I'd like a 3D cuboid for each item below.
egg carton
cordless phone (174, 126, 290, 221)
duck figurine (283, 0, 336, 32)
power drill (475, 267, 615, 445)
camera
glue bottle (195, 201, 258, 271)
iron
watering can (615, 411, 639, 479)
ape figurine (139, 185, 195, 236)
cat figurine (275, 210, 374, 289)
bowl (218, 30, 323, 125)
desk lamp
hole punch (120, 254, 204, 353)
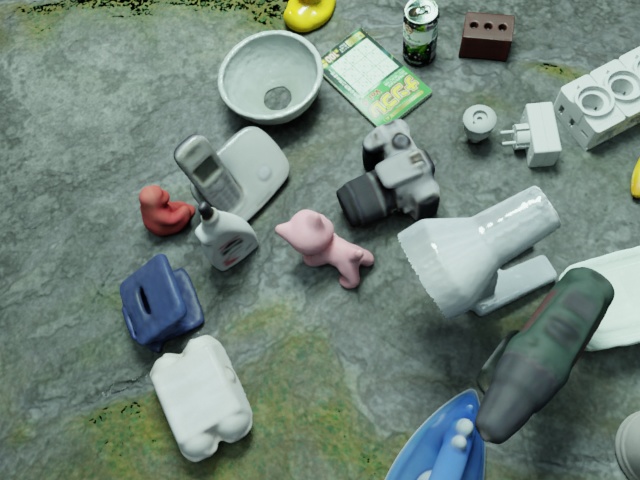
[{"bbox_3d":[-0.157,0.208,0.764,0.107,0.069,0.150,-30,69,-4],"label":"egg carton"},{"bbox_3d":[-0.126,-0.111,0.816,0.094,0.185,0.148,36,78,18],"label":"cordless phone"},{"bbox_3d":[-0.022,-0.412,0.968,0.077,0.086,0.104,42,80,19],"label":"duck figurine"},{"bbox_3d":[0.244,0.142,0.663,0.075,0.208,0.230,36,78,18],"label":"power drill"},{"bbox_3d":[0.088,-0.089,0.826,0.137,0.101,0.143,-24,69,-2],"label":"camera"},{"bbox_3d":[-0.137,-0.012,0.787,0.078,0.173,0.037,-41,70,-8],"label":"glue bottle"},{"bbox_3d":[0.135,0.285,0.660,0.118,0.141,0.258,22,74,15],"label":"iron"},{"bbox_3d":[0.403,0.221,0.621,0.101,0.194,0.173,-15,69,2],"label":"watering can"},{"bbox_3d":[-0.239,-0.051,0.858,0.076,0.092,0.077,-40,70,-8],"label":"ape figurine"},{"bbox_3d":[0.007,0.003,0.793,0.127,0.118,0.067,26,75,16],"label":"cat figurine"},{"bbox_3d":[-0.073,-0.247,0.919,0.167,0.075,0.167,-2,70,6],"label":"bowl"},{"bbox_3d":[0.202,0.019,0.711,0.203,0.214,0.118,-26,69,-3],"label":"desk lamp"},{"bbox_3d":[-0.230,0.090,0.805,0.101,0.091,0.108,-26,69,-3],"label":"hole punch"}]
